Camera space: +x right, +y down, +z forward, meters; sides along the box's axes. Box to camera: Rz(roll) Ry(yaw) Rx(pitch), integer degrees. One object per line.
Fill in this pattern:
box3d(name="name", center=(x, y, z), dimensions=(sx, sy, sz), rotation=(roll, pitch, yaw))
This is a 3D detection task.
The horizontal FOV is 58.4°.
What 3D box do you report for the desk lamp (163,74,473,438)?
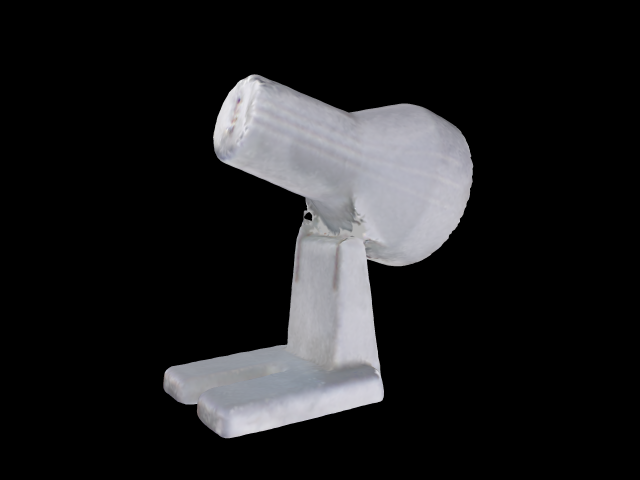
box3d(name="desk lamp", center=(0.004, 0.001, 0.400), dimensions=(0.204, 0.213, 0.117), rotation=(-3, 5, -37))
